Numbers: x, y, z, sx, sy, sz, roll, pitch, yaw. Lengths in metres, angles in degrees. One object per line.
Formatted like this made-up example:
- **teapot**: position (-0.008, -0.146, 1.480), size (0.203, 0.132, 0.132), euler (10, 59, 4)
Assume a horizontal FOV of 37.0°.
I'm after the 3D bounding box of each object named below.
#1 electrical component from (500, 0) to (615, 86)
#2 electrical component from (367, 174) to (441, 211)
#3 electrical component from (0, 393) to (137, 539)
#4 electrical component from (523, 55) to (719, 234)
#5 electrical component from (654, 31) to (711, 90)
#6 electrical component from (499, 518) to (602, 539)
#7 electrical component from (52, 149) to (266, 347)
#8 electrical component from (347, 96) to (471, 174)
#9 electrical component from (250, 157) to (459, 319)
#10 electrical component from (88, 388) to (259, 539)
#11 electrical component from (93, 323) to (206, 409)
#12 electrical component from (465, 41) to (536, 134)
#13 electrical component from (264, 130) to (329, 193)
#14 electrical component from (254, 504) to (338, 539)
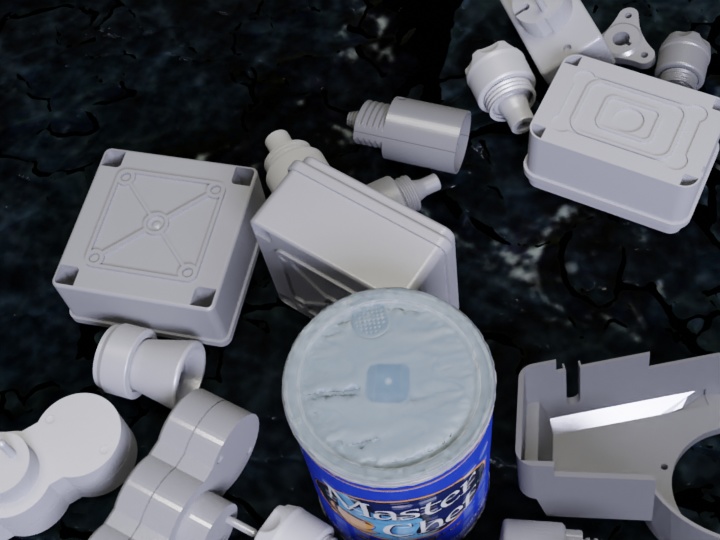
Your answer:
- **electrical component**: position (0.129, -0.177, 0.741), size (0.047, 0.076, 0.083), euler (-31, 59, 15)
- **electrical component**: position (0.024, -0.046, 0.707), size (0.061, 0.035, 0.035), euler (-25, 61, -11)
- **electrical component**: position (-0.200, 0.116, 0.614), size (0.138, 0.073, 0.052), euler (-29, 62, -11)
- **electrical component**: position (0.171, -0.081, 0.699), size (0.113, 0.057, 0.078), euler (22, 64, 17)
- **electrical component**: position (0.219, -0.132, 0.737), size (0.035, 0.035, 0.061), euler (14, 66, 13)
- **electrical component**: position (0.108, 0.156, 0.579), size (0.078, 0.040, 0.040), euler (3, 61, 7)
- **electrical component**: position (-0.124, -0.015, 0.691), size (0.109, 0.056, 0.108), euler (9, 62, 10)
- **electrical component**: position (0.031, -0.094, 0.729), size (0.081, 0.043, 0.043), euler (14, 63, 13)
- **electrical component**: position (0.000, 0.000, 0.641), size (0.109, 0.108, 0.056), euler (29, 69, 20)
- **electrical component**: position (-0.094, 0.140, 0.602), size (0.074, 0.052, 0.138), euler (23, 65, 18)
- **electrical component**: position (-0.128, 0.059, 0.656), size (0.055, 0.045, 0.045), euler (13, 62, 13)
- **electrical component**: position (0.101, -0.122, 0.738), size (0.043, 0.043, 0.062), euler (-18, 62, -5)
- **electrical component**: position (-0.043, -0.067, 0.720), size (0.043, 0.043, 0.062), euler (-26, 60, -9)
- **electrical component**: position (-0.026, 0.159, 0.590), size (0.062, 0.043, 0.043), euler (27, 66, 18)
